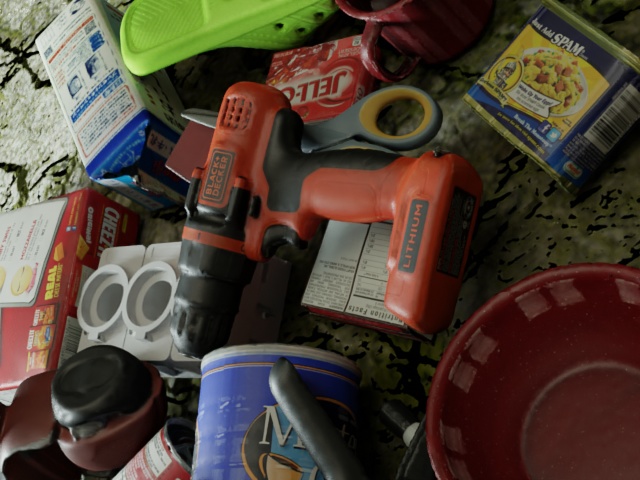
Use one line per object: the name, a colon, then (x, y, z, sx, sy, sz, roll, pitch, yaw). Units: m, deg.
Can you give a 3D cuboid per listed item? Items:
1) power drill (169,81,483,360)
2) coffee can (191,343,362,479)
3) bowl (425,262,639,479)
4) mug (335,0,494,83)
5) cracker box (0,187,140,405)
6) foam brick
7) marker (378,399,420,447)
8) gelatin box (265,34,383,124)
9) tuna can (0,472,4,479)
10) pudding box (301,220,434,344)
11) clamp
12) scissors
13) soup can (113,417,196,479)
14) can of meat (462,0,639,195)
power drill: (-0.004, 0.001, 0.660, 0.188, 0.057, 0.184, 13, 90, 29)
coffee can: (-0.028, 0.145, 0.653, 0.103, 0.102, 0.140, -13, 62, 34)
bowl: (0.139, 0.094, 0.564, 0.162, 0.055, 0.162, -19, 50, 23)
mug: (0.064, -0.164, 0.742, 0.093, 0.081, 0.117, 13, 77, 42)
cracker box: (-0.257, 0.060, 0.901, 0.214, 0.072, 0.164, -13, 61, 35)
foam brick: (-0.065, -0.054, 0.796, 0.053, 0.078, 0.051, 32, 92, 43)
marker: (0.075, 0.133, 0.633, 0.020, 0.020, 0.121, -54, 47, 4)
gelatin box: (-0.001, -0.111, 0.796, 0.089, 0.030, 0.073, -5, 59, 34)
tuna can: (-0.261, 0.183, 0.868, 0.086, 0.033, 0.086, -18, 59, 32)
pudding box: (0.046, 0.005, 0.705, 0.090, 0.039, 0.113, 11, 78, 39)
clamp: (0.044, 0.140, 0.598, 0.120, 0.039, 0.171, -11, 78, -5)
scissors: (-0.001, -0.083, 0.719, 0.202, 0.016, 0.096, 33, 90, 30)
soup can: (-0.110, 0.180, 0.726, 0.102, 0.068, 0.069, -48, 48, 11)
can of meat: (0.149, -0.089, 0.656, 0.084, 0.057, 0.102, -49, 47, 12)
